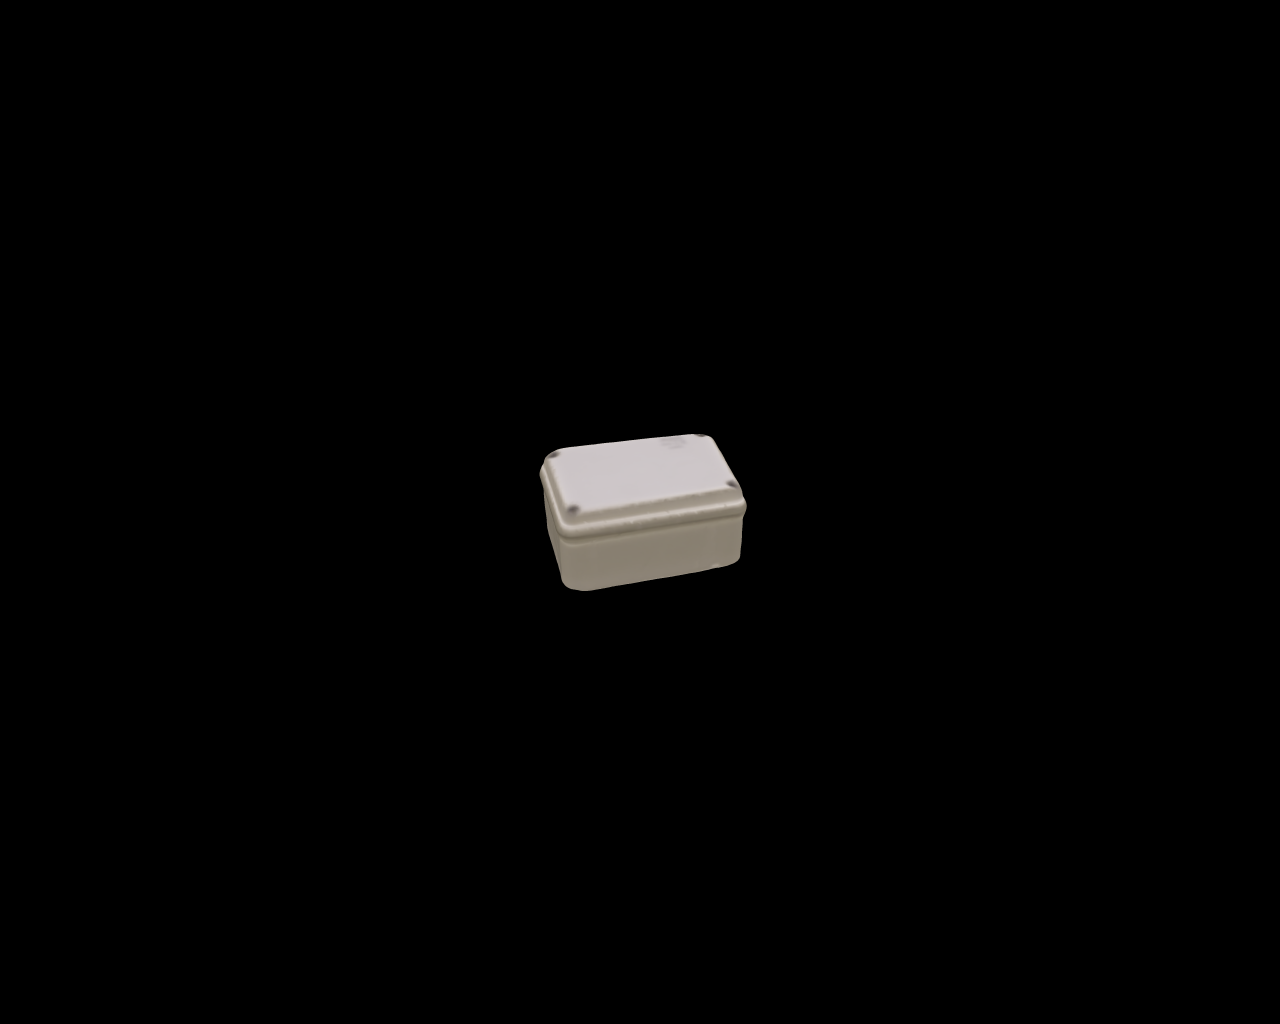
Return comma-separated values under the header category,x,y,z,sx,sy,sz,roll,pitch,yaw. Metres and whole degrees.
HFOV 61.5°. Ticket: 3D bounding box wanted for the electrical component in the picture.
category,x,y,z,sx,sy,sz,roll,pitch,yaw
electrical component,0.001,-0.003,0.650,0.113,0.057,0.078,-8,36,-11
